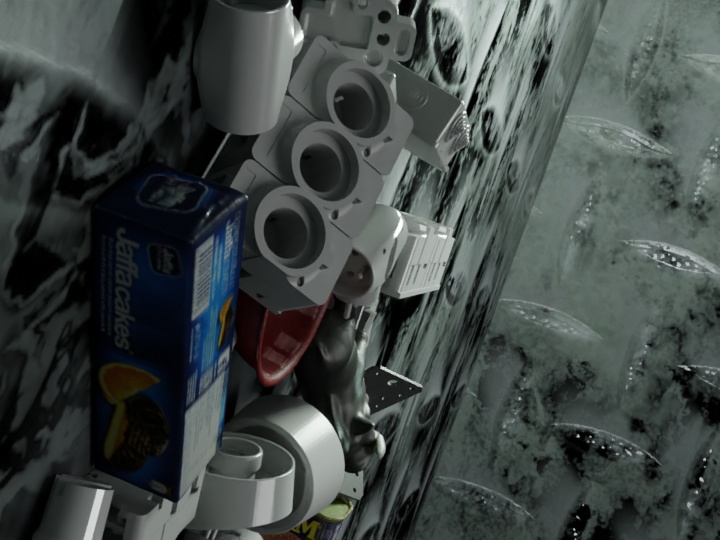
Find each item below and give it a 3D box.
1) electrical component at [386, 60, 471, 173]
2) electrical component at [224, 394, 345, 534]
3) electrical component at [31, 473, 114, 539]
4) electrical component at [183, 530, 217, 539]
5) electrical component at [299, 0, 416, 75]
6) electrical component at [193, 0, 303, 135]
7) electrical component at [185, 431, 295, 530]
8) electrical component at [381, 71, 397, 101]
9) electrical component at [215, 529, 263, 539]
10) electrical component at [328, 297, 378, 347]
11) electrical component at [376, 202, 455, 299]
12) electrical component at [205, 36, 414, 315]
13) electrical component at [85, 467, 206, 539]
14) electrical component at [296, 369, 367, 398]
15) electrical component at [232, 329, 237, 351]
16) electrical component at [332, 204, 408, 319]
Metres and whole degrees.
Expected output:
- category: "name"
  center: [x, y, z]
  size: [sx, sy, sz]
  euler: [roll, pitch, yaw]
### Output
- category: "electrical component"
  center: [0.047, -0.136, 0.938]
  size: [0.048, 0.100, 0.100]
  euler: [-56, 167, -2]
- category: "electrical component"
  center: [-0.074, 0.161, 0.872]
  size: [0.060, 0.108, 0.108]
  euler: [-25, 134, -64]
- category: "electrical component"
  center: [-0.164, 0.144, 0.615]
  size: [0.040, 0.040, 0.046]
  euler: [38, 67, -77]
- category: "electrical component"
  center: [-0.132, 0.238, 0.878]
  size: [0.077, 0.043, 0.079]
  euler: [68, 44, -71]
- category: "electrical component"
  center: [-0.002, -0.171, 0.741]
  size: [0.057, 0.078, 0.058]
  euler: [-90, -170, -59]
- category: "electrical component"
  center: [-0.058, -0.130, 0.622]
  size: [0.079, 0.044, 0.077]
  euler: [-55, 160, -49]
- category: "electrical component"
  center: [-0.097, 0.159, 0.793]
  size: [0.099, 0.099, 0.064]
  euler: [-27, 129, -72]
- category: "electrical component"
  center: [-0.006, -0.133, 0.829]
  size: [0.076, 0.047, 0.065]
  euler: [81, 31, -66]
- category: "electrical component"
  center: [-0.117, 0.255, 0.946]
  size: [0.047, 0.055, 0.055]
  euler: [-43, 151, -56]
- category: "electrical component"
  center: [-0.019, 0.053, 1.027]
  size: [0.062, 0.061, 0.096]
  euler: [-7, 117, -76]
- category: "electrical component"
  center: [0.015, -0.025, 0.949]
  size: [0.186, 0.105, 0.060]
  euler: [-6, 115, -76]
- category: "electrical component"
  center: [-0.037, -0.060, 0.677]
  size: [0.062, 0.089, 0.150]
  euler: [-11, -134, 53]
- category: "electrical component"
  center: [-0.142, 0.151, 0.688]
  size: [0.089, 0.050, 0.055]
  euler: [-38, 146, -66]
- category: "electrical component"
  center: [-0.014, 0.113, 1.098]
  size: [0.044, 0.079, 0.077]
  euler: [81, 32, -64]
- category: "electrical component"
  center: [-0.106, 0.053, 0.717]
  size: [0.046, 0.040, 0.040]
  euler: [-56, 162, -64]
- category: "electrical component"
  center: [0.000, 0.000, 0.810]
  size: [0.077, 0.043, 0.079]
  euler: [-51, 158, -56]
